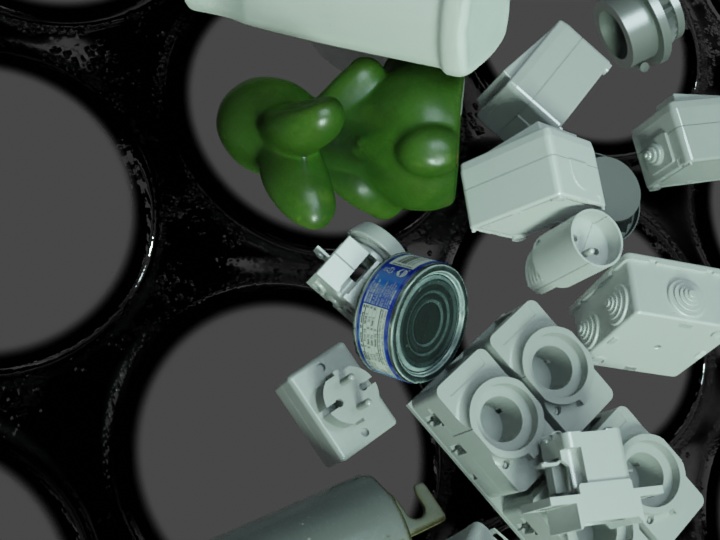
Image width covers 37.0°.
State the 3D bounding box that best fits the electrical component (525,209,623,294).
[{"bbox_3d":[0.149,-0.010,0.781,0.043,0.081,0.043,8,70,-22],"label":"electrical component"}]

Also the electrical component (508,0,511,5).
[{"bbox_3d":[0.087,-0.221,0.852,0.061,0.035,0.035,-1,74,-17],"label":"electrical component"}]

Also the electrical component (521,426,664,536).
[{"bbox_3d":[0.146,0.134,0.688,0.081,0.042,0.063,-1,72,-20],"label":"electrical component"}]

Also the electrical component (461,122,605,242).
[{"bbox_3d":[0.119,-0.062,0.784,0.062,0.096,0.061,9,67,-46],"label":"electrical component"}]

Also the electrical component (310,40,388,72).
[{"bbox_3d":[0.006,-0.197,0.814,0.099,0.064,0.099,1,75,-4],"label":"electrical component"}]

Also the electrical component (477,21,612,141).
[{"bbox_3d":[0.142,-0.145,0.831,0.061,0.062,0.096,41,65,-3],"label":"electrical component"}]

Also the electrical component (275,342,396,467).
[{"bbox_3d":[-0.011,0.084,0.699,0.047,0.077,0.065,-33,85,-24],"label":"electrical component"}]

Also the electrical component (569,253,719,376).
[{"bbox_3d":[0.212,0.036,0.779,0.100,0.099,0.048,9,58,-16],"label":"electrical component"}]

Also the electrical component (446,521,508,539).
[{"bbox_3d":[0.068,0.201,0.695,0.042,0.081,0.063,43,43,-3],"label":"electrical component"}]

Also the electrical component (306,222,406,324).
[{"bbox_3d":[0.000,0.000,0.747,0.066,0.048,0.055,42,73,-3],"label":"electrical component"}]

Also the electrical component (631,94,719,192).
[{"bbox_3d":[0.265,-0.105,0.860,0.096,0.062,0.061,-8,76,-21],"label":"electrical component"}]

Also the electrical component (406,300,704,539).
[{"bbox_3d":[0.138,0.126,0.746,0.105,0.060,0.186,-40,89,-25],"label":"electrical component"}]
